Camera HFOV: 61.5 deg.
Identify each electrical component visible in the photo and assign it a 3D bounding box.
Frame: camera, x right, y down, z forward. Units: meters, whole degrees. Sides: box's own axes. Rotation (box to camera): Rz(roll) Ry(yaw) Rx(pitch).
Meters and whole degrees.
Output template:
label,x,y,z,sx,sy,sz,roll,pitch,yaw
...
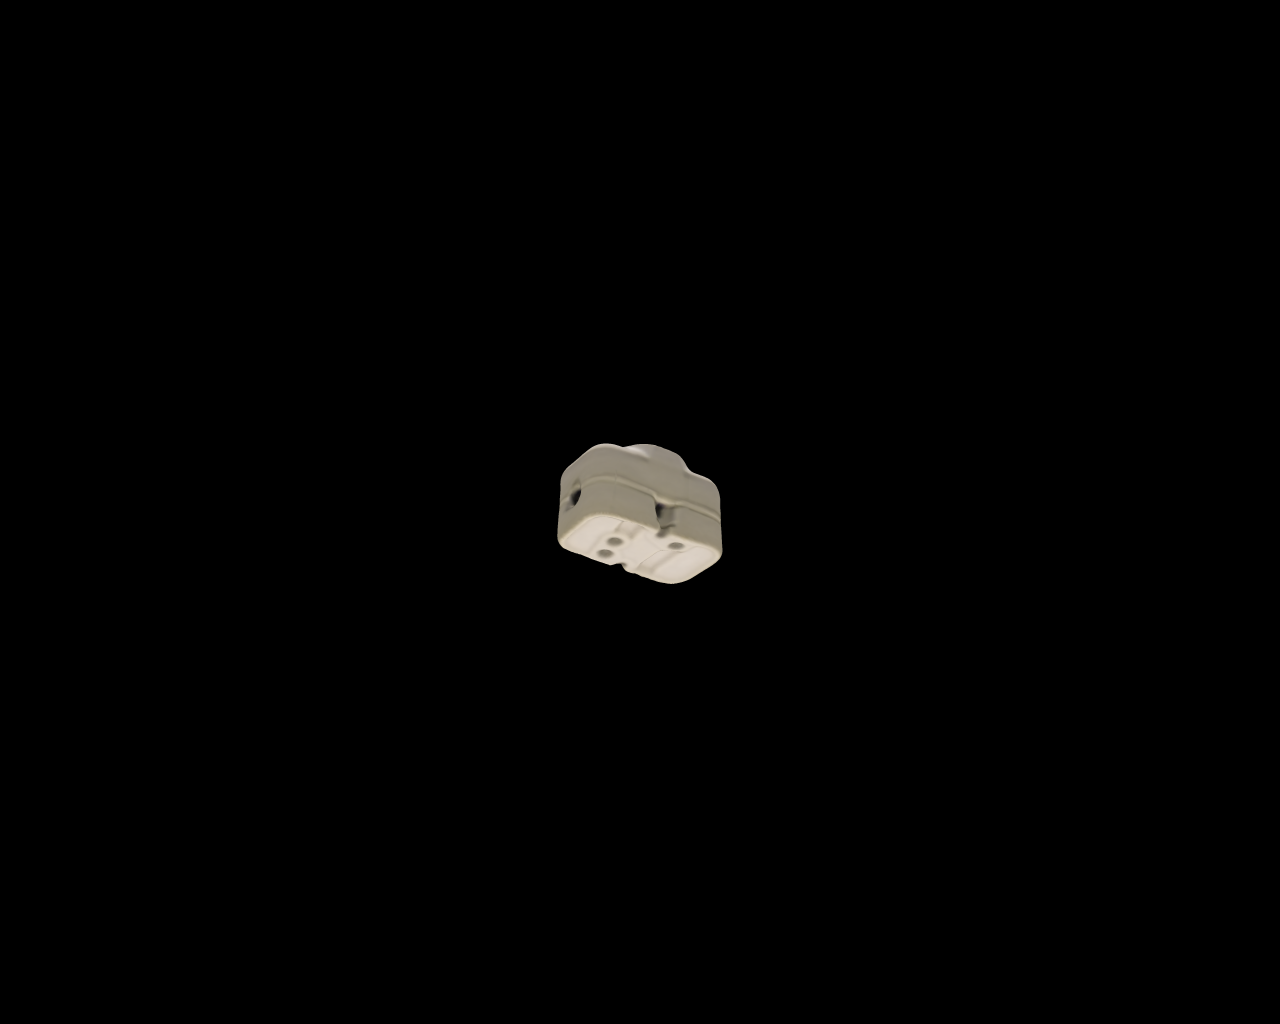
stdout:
label,x,y,z,sx,sy,sz,roll,pitch,yaw
electrical component,0.001,-0.003,0.650,0.095,0.059,0.053,19,-36,-29
